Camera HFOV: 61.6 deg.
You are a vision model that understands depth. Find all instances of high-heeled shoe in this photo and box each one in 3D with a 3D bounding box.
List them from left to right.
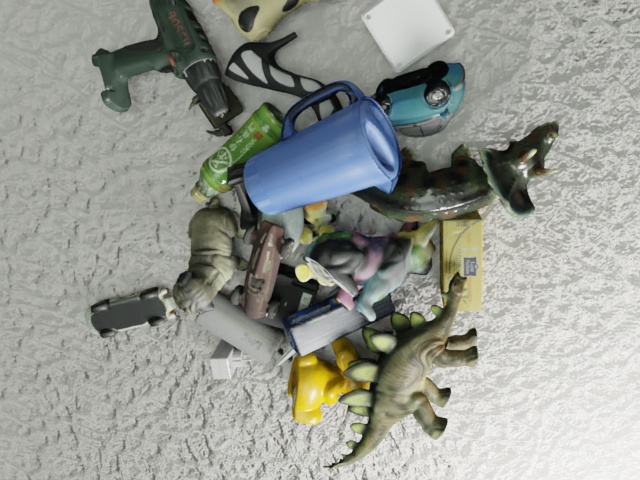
[{"bbox_3d":[-0.052,-0.232,0.917,0.145,0.086,0.248,-28,97,17],"label":"high-heeled shoe"}]

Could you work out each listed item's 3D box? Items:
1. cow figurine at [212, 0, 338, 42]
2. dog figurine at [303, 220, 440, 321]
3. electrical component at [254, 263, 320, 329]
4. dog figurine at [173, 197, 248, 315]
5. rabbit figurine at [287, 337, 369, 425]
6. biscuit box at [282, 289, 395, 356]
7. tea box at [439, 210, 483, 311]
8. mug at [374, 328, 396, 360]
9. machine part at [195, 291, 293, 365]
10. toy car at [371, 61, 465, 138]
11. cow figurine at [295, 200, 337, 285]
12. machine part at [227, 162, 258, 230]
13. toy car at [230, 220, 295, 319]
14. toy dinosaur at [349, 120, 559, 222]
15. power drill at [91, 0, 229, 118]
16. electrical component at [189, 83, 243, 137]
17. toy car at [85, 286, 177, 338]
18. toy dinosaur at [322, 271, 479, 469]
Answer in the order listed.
[{"bbox_3d":[-0.058,-0.397,0.856,0.195,0.085,0.127,-40,91,9],"label":"cow figurine"},{"bbox_3d":[0.102,0.016,0.916,0.219,0.108,0.191,-45,109,-18],"label":"dog figurine"},{"bbox_3d":[-0.076,0.108,1.047,0.134,0.058,0.114,20,108,2],"label":"electrical component"},{"bbox_3d":[-0.208,0.025,0.968,0.121,0.190,0.172,-13,105,12],"label":"dog figurine"},{"bbox_3d":[0.030,0.274,1.075,0.173,0.122,0.162,10,101,-10],"label":"rabbit figurine"},{"bbox_3d":[0.034,0.140,0.998,0.203,0.059,0.062,-22,106,-13],"label":"biscuit box"},{"bbox_3d":[0.248,0.031,0.952,0.068,0.098,0.169,-3,110,10],"label":"tea box"},{"bbox_3d":[0.153,0.228,1.043,0.110,0.081,0.107,-7,102,12],"label":"mug"},{"bbox_3d":[-0.158,0.174,1.070,0.243,0.079,0.079,34,110,-3],"label":"machine part"},{"bbox_3d":[0.164,-0.218,0.879,0.162,0.109,0.102,-13,123,21],"label":"toy car"},{"bbox_3d":[0.000,-0.004,0.988,0.068,0.098,0.167,3,90,11],"label":"cow figurine"},{"bbox_3d":[-0.132,-0.071,0.957,0.039,0.084,0.138,-3,135,8],"label":"machine part"},{"bbox_3d":[-0.106,0.059,0.963,0.089,0.053,0.202,23,122,11],"label":"toy car"},{"bbox_3d":[0.183,-0.083,0.873,0.405,0.192,0.131,-12,104,11],"label":"toy dinosaur"},{"bbox_3d":[-0.274,-0.287,0.910,0.207,0.086,0.232,-18,89,22],"label":"power drill"},{"bbox_3d":[-0.184,-0.233,0.956,0.078,0.045,0.102,-41,102,-10],"label":"electrical component"},{"bbox_3d":[-0.390,0.148,1.109,0.202,0.056,0.073,-14,100,11],"label":"toy car"},{"bbox_3d":[0.141,0.259,0.963,0.199,0.105,0.470,23,107,8],"label":"toy dinosaur"}]
